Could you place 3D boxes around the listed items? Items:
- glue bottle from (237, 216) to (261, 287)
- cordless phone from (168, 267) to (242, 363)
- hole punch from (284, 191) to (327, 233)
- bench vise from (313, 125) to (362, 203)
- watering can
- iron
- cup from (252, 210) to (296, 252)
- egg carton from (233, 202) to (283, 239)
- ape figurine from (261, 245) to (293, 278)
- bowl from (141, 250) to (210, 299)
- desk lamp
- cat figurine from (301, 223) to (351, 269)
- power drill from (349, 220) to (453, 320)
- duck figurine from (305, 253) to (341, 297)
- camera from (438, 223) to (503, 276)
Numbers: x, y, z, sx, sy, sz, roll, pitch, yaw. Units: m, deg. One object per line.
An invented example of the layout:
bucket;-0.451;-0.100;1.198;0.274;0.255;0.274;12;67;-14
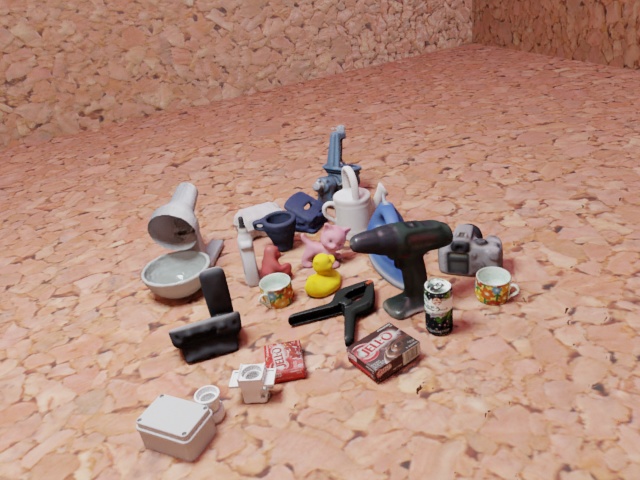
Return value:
glue bottle;-0.175;0.022;1.370;0.037;0.173;0.078;-13;29;-10
cordless phone;-0.239;0.141;1.152;0.148;0.185;0.094;-17;29;-16
hole punch;-0.037;-0.082;1.614;0.100;0.091;0.109;7;32;27
bench vise;0.054;-0.219;1.709;0.121;0.220;0.207;2;30;17
watering can;0.092;-0.106;1.517;0.173;0.194;0.100;-24;32;-27
iron;0.175;-0.005;1.364;0.118;0.142;0.258;-9;28;-2
cup;-0.115;-0.017;1.511;0.117;0.095;0.091;-6;28;5
egg carton;-0.167;-0.054;1.620;0.150;0.069;0.107;-18;30;-18
ape figurine;-0.111;0.054;1.380;0.076;0.092;0.077;-26;33;-30
bowl;-0.340;0.094;1.384;0.167;0.075;0.167;-6;28;4
desk lamp;-0.340;-0.025;1.458;0.117;0.214;0.203;-3;28;9
cat figurine;0.013;0.005;1.412;0.127;0.118;0.067;0;29;14
power drill;0.172;0.054;1.184;0.230;0.209;0.075;-19;30;-20
duck figurine;0.004;0.075;1.319;0.077;0.086;0.105;13;35;34
camera;0.355;0.009;1.333;0.142;0.101;0.137;4;30;21
